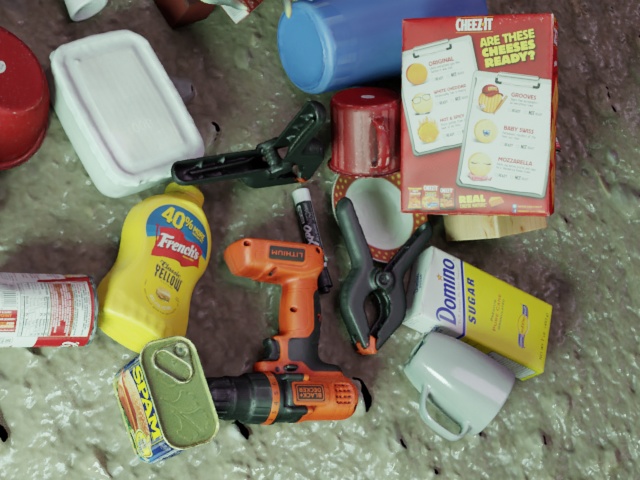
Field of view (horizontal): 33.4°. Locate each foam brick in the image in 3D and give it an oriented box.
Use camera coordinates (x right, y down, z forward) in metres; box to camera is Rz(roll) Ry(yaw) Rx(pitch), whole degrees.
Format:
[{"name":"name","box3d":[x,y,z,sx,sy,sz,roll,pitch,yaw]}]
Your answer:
[{"name":"foam brick","box3d":[-0.156,-0.286,1.195,0.052,0.051,0.078,-31,87,-37]}]

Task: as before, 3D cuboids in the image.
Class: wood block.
[{"name":"wood block","box3d":[0.197,-0.108,1.263,0.090,0.091,0.206,-10,93,-37]}]

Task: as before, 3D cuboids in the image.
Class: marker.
[{"name":"marker","box3d":[-0.008,0.001,1.174,0.020,0.020,0.121,-4,71,-33]}]

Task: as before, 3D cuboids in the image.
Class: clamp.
[{"name":"clamp","box3d":[0.054,0.037,1.168,0.120,0.039,0.171,22,69,-13]},{"name":"clamp","box3d":[-0.058,-0.083,1.109,0.164,0.210,0.036,-21,80,5]}]

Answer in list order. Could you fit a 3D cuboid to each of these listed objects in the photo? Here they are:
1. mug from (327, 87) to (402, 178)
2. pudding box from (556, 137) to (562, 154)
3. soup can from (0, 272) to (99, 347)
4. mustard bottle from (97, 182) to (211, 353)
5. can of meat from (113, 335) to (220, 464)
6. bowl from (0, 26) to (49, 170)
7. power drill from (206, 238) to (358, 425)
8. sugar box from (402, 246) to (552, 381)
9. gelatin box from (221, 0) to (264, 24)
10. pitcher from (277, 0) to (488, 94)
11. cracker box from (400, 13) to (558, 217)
[{"name":"mug","box3d":[0.055,-0.119,1.192,0.093,0.117,0.081,-6,115,-8]},{"name":"pudding box","box3d":[0.233,-0.125,1.321,0.039,0.114,0.090,-9,74,-39]},{"name":"soup can","box3d":[-0.259,0.063,0.962,0.102,0.069,0.068,3,67,-30]},{"name":"mustard bottle","box3d":[-0.155,0.014,1.052,0.096,0.058,0.191,38,51,-32]},{"name":"can of meat","box3d":[-0.144,0.149,0.982,0.057,0.084,0.102,-11,75,-34]},{"name":"bowl","box3d":[-0.314,-0.150,1.009,0.161,0.055,0.162,26,51,-37]},{"name":"power drill","box3d":[-0.052,0.095,1.083,0.184,0.057,0.187,7,68,-33]},{"name":"sugar box","box3d":[0.184,0.086,1.237,0.176,0.048,0.093,26,58,-20]},{"name":"gelatin box","box3d":[-0.100,-0.308,1.241,0.089,0.030,0.073,50,46,-15]},{"name":"pitcher","box3d":[0.075,-0.240,1.278,0.242,0.145,0.149,-20,68,-32]},{"name":"cracker box","box3d":[0.174,-0.134,1.166,0.072,0.164,0.214,-13,104,-73]}]
